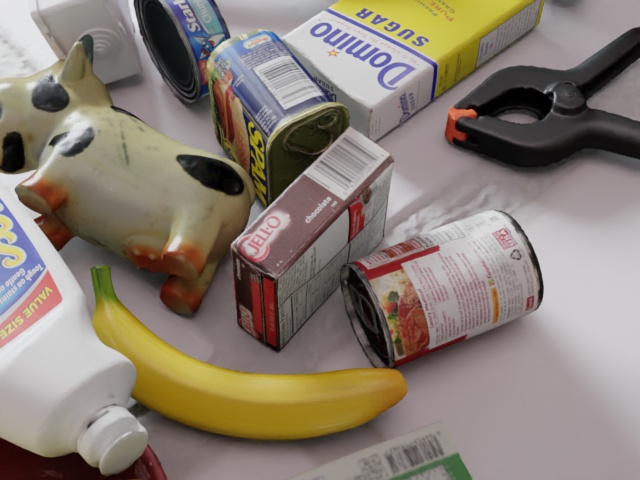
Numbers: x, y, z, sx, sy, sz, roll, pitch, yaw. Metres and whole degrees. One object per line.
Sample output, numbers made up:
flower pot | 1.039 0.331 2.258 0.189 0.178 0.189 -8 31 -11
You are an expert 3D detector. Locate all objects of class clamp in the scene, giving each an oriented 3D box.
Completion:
clamp | 0.174 -0.081 0.723 0.171 0.039 0.120 -17 53 -7

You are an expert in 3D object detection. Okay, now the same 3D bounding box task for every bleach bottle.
bleach bottle | -0.173 0.031 0.577 0.102 0.068 0.251 -26 52 -38

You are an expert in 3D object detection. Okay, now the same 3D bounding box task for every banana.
banana | -0.053 0.077 0.605 0.198 0.037 0.070 19 98 7

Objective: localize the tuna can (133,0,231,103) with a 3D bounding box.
tuna can | -0.092 -0.139 0.729 0.033 0.086 0.086 -29 62 -20

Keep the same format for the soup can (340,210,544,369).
soup can | 0.071 0.029 0.631 0.102 0.068 0.068 -20 59 -14

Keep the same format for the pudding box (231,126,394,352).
pudding box | -0.004 0.001 0.636 0.039 0.090 0.113 36 63 19

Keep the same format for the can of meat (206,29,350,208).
can of meat | -0.028 -0.071 0.677 0.057 0.102 0.084 -26 59 -18

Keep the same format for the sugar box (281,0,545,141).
sugar box | 0.067 -0.150 0.762 0.176 0.048 0.093 -36 63 -23

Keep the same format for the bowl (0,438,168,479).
bowl | -0.152 0.162 0.549 0.162 0.055 0.162 0 57 -1
